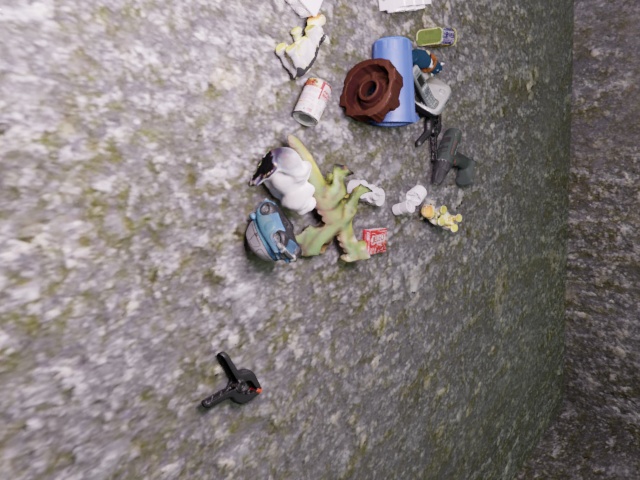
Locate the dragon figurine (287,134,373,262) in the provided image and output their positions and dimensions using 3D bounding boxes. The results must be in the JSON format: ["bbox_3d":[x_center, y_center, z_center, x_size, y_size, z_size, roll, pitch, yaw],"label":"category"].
[{"bbox_3d":[0.004,-0.066,1.317,0.405,0.123,0.245,34,78,-36],"label":"dragon figurine"}]

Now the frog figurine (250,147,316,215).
[{"bbox_3d":[-0.065,-0.136,1.185,0.158,0.135,0.126,28,45,-28],"label":"frog figurine"}]
